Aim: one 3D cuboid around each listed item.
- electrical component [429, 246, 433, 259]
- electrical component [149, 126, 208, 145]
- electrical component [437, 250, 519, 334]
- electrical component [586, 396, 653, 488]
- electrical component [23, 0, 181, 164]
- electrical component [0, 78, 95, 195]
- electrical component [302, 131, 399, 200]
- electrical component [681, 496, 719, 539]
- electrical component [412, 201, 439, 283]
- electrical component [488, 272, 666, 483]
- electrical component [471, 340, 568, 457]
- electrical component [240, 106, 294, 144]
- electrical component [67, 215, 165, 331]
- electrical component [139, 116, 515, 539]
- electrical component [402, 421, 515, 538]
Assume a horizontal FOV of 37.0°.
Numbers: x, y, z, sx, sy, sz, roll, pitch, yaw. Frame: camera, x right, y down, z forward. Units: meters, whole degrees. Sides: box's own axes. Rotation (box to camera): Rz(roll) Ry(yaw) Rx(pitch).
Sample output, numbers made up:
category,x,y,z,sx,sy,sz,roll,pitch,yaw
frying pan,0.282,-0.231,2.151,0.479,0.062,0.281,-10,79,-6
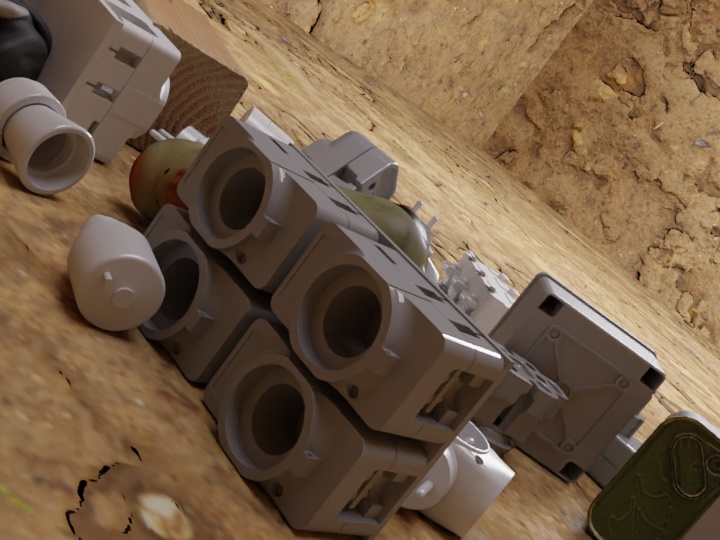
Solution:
category,x,y,z,sx,sy,sz,roll,pitch,yaw
electrical component,0.019,-0.026,0.962,0.066,0.047,0.076,32,13,-19
electrical component,-0.117,-0.077,0.769,0.076,0.047,0.083,37,12,2
electrical component,0.101,0.033,0.929,0.079,0.063,0.121,34,12,-15
electrical component,0.198,0.120,0.845,0.083,0.075,0.047,44,14,30
electrical component,-0.190,-0.150,0.735,0.062,0.089,0.150,24,17,-45
electrical component,-0.179,-0.074,0.593,0.055,0.045,0.045,44,14,30
electrical component,-0.022,-0.069,0.893,0.059,0.095,0.053,42,-28,23
electrical component,0.261,0.171,0.654,0.062,0.150,0.089,19,21,-51
electrical component,0.034,-0.021,0.884,0.077,0.079,0.043,44,-19,-16
electrical component,0.142,0.077,0.774,0.109,0.108,0.056,35,15,-7
electrical component,0.090,0.086,0.715,0.078,0.057,0.058,31,13,-24
electrical component,-0.091,-0.107,0.939,0.047,0.055,0.055,37,12,-16
electrical component,-0.118,-0.004,0.510,0.040,0.040,0.078,29,14,-34
electrical component,-0.033,0.020,0.503,0.060,0.105,0.186,22,19,-49
electrical component,0.032,0.097,0.543,0.077,0.044,0.079,40,12,12
